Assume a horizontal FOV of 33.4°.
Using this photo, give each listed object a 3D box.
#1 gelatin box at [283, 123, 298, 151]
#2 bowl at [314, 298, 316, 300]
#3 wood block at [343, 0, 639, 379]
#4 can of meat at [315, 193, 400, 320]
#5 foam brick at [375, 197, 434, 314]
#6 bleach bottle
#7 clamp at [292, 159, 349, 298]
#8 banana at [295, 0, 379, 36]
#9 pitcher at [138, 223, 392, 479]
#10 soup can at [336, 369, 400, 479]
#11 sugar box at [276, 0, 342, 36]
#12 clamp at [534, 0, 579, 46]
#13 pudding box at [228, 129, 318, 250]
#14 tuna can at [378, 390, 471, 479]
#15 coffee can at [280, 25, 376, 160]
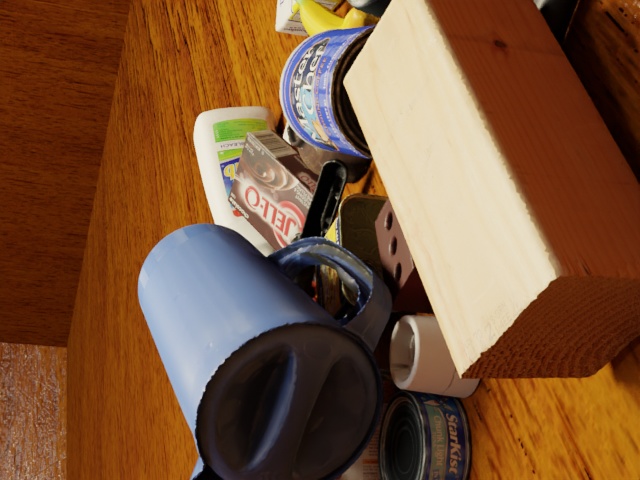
[{"bbox_3d":[-0.021,-0.085,1.116,0.073,0.030,0.089,-106,28,-52],"label":"gelatin box"},{"bbox_3d":[-0.068,0.114,1.053,0.162,0.055,0.162,-51,19,24],"label":"bowl"},{"bbox_3d":[0.097,-0.036,0.570,0.090,0.090,0.206,-56,41,42],"label":"wood block"},{"bbox_3d":[0.032,0.027,0.868,0.084,0.057,0.102,122,150,-58],"label":"can of meat"},{"bbox_3d":[0.074,0.007,0.750,0.053,0.051,0.078,117,153,-49],"label":"foam brick"},{"bbox_3d":[-0.072,-0.047,1.179,0.068,0.102,0.251,101,158,-43],"label":"bleach bottle"},{"bbox_3d":[-0.006,0.001,0.981,0.120,0.039,0.171,-58,-8,-16],"label":"clamp"},{"bbox_3d":[0.018,-0.195,0.982,0.037,0.069,0.198,-50,27,0],"label":"banana"},{"bbox_3d":[-0.052,0.068,0.800,0.243,0.149,0.145,-136,44,-60],"label":"pitcher"},{"bbox_3d":[0.030,0.155,0.811,0.069,0.068,0.102,135,138,-63],"label":"soup can"},{"bbox_3d":[-0.001,-0.281,1.099,0.176,0.048,0.093,156,119,-74],"label":"sugar box"},{"bbox_3d":[0.109,-0.073,0.689,0.165,0.036,0.210,-171,86,-69],"label":"clamp"},{"bbox_3d":[-0.039,-0.044,1.068,0.114,0.039,0.090,46,133,31],"label":"pudding box"},{"bbox_3d":[0.071,0.147,0.742,0.086,0.033,0.086,-174,90,-72],"label":"tuna can"},{"bbox_3d":[0.035,-0.115,0.831,0.140,0.102,0.103,-153,71,-71],"label":"coffee can"}]
